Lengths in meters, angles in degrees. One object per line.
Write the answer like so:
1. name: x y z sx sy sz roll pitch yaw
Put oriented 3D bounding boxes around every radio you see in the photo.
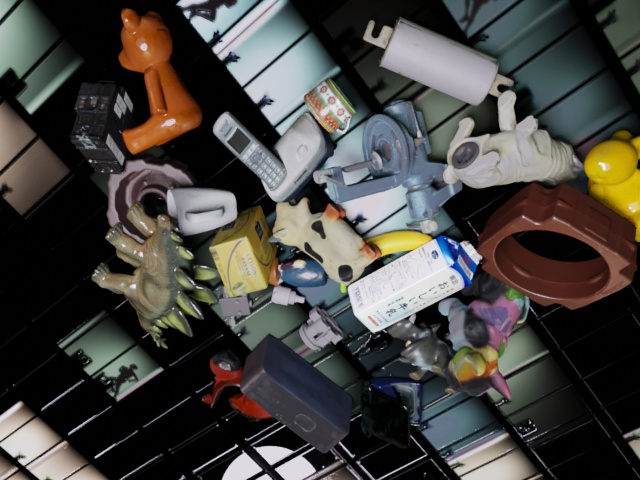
1. radio: -0.043 0.301 1.052 0.229 0.131 0.073 39 109 -10

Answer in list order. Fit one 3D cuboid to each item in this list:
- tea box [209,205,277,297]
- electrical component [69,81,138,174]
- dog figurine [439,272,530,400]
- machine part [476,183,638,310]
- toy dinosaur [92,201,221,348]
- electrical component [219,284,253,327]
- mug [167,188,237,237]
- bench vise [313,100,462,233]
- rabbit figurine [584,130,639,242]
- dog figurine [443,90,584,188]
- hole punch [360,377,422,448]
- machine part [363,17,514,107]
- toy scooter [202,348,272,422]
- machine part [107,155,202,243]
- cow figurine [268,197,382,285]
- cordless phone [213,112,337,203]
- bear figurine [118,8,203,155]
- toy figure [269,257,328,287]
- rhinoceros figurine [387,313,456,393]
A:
1. tea box: -0.126 0.015 0.922 0.068 0.170 0.098 -15 111 8
2. electrical component: -0.351 -0.190 0.881 0.058 0.134 0.114 4 155 1
3. dog figurine: 0.291 0.166 0.920 0.191 0.219 0.108 -40 107 19
4. machine part: 0.375 0.012 0.860 0.201 0.087 0.201 31 148 -1
5. toy dinosaur: -0.278 0.080 0.918 0.198 0.105 0.471 36 146 -4
6. electrical component: -0.163 0.126 1.051 0.063 0.021 0.093 -4 111 6
7. mug: -0.191 -0.052 0.894 0.107 0.110 0.080 -12 102 -26
8. bench vise: 0.104 -0.102 0.857 0.241 0.129 0.223 -17 105 -25
9. rabbit figurine: 0.471 -0.097 0.829 0.173 0.122 0.162 36 84 -36
10. dog figurine: 0.307 -0.114 0.852 0.172 0.121 0.190 -30 134 31
11. hole punch: 0.146 0.337 1.084 0.116 0.092 0.142 12 119 33
12. machine part: 0.182 -0.272 0.827 0.243 0.079 0.079 21 112 -4
13. toy scooter: -0.166 0.314 1.101 0.184 0.075 0.135 39 110 -7
14. machine part: -0.294 -0.067 0.968 0.179 0.056 0.179 1 111 4
15. cow figurine: -0.002 -0.003 0.941 0.195 0.085 0.127 46 100 8
16. cordless phone: -0.077 -0.167 0.890 0.184 0.089 0.146 42 119 -5
17. bear figurine: -0.275 -0.254 0.857 0.132 0.120 0.195 -22 107 17
18. toy figure: -0.063 0.062 0.998 0.155 0.058 0.064 1 108 9
19. rhinoceros figurine: 0.212 0.206 1.001 0.190 0.112 0.073 31 141 -10
